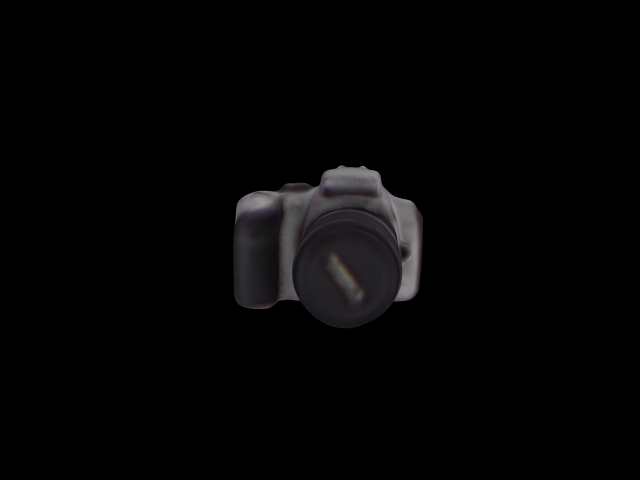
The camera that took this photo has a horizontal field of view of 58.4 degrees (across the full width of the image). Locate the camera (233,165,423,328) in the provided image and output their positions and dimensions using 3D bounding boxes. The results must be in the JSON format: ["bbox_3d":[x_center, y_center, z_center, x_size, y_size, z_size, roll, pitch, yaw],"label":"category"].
[{"bbox_3d":[0.004,0.001,0.400,0.143,0.101,0.137,1,11,4],"label":"camera"}]
